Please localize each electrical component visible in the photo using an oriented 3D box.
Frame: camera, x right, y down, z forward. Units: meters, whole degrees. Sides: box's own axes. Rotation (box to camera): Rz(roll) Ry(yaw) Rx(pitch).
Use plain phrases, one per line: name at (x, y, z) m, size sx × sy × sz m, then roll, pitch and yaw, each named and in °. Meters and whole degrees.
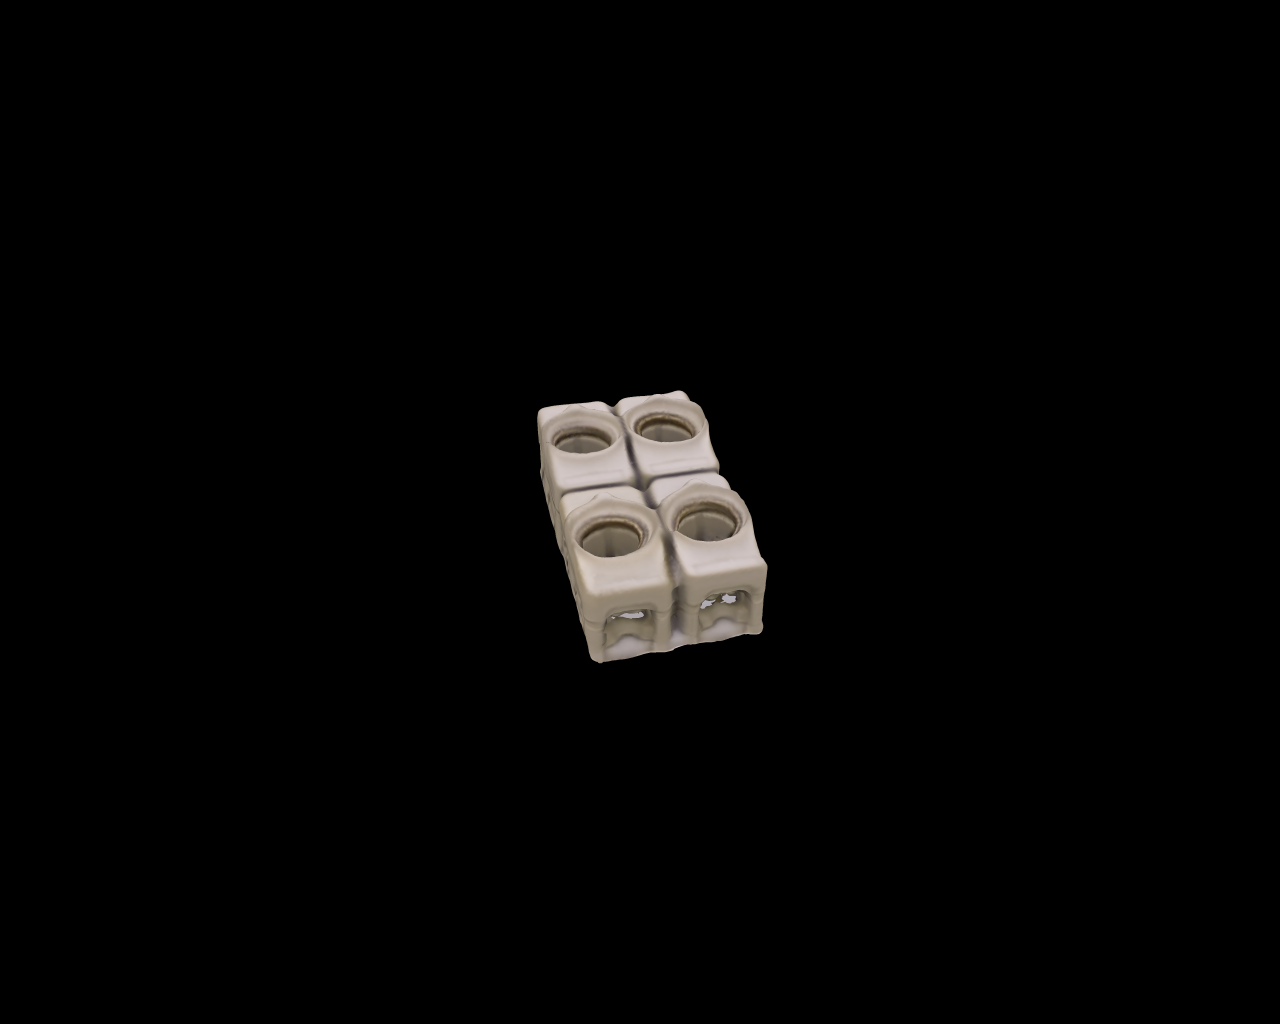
electrical component at (0.001, -0.003, 0.650) m, size 0.105 × 0.060 × 0.186 m, roll -8°, pitch 40°, yaw -10°
